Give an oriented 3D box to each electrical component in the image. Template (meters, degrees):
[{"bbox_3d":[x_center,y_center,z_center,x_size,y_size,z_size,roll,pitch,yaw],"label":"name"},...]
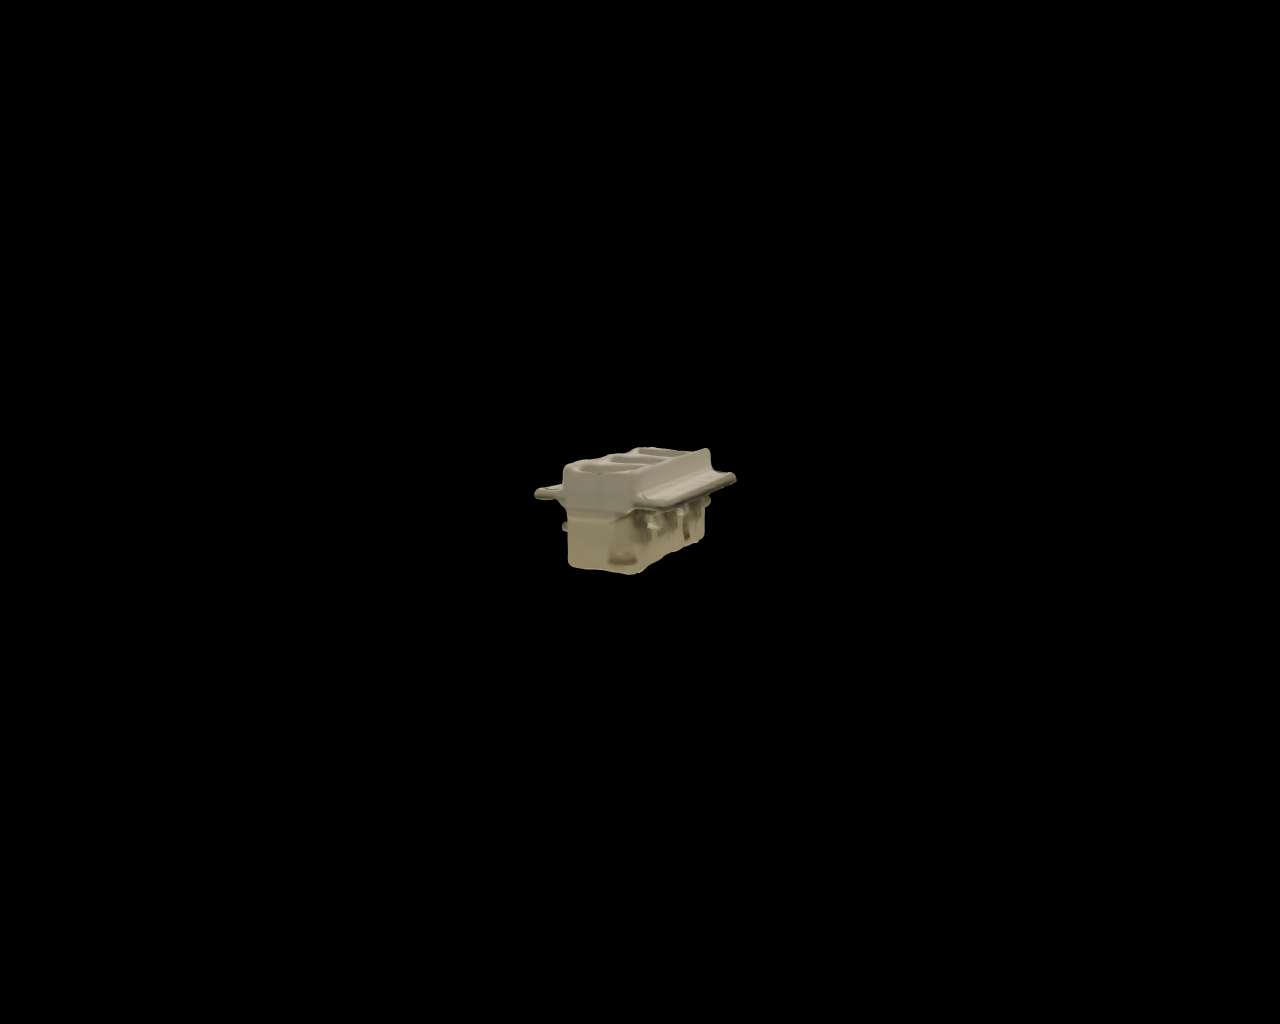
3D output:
[{"bbox_3d":[0.001,-0.003,0.650,0.079,0.063,0.121,4,10,23],"label":"electrical component"}]
